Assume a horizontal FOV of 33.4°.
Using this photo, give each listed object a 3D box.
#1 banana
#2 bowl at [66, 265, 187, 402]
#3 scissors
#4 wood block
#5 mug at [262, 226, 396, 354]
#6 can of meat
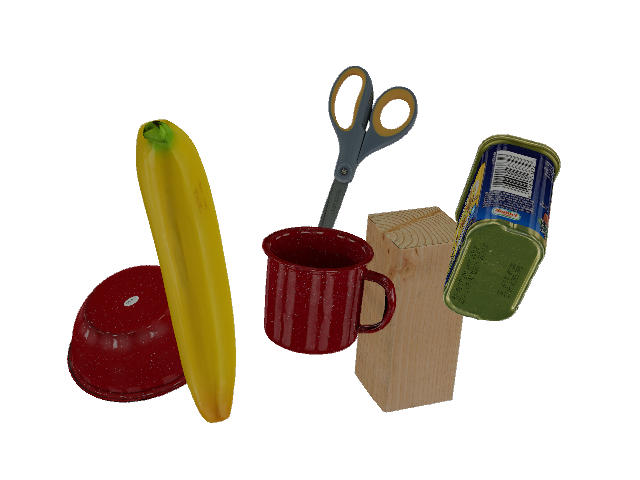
[{"bbox_3d":[-0.077,0.010,0.600,0.037,0.198,0.069,-4,32,9],"label":"banana"},{"bbox_3d":[-0.170,0.074,1.006,0.162,0.055,0.162,-9,41,8],"label":"bowl"},{"bbox_3d":[0.043,-0.071,1.027,0.096,0.202,0.016,2,-12,6],"label":"scissors"},{"bbox_3d":[0.101,0.077,1.195,0.090,0.206,0.090,-7,28,-20],"label":"wood block"},{"bbox_3d":[0.006,0.045,0.893,0.117,0.081,0.093,11,23,13],"label":"mug"},{"bbox_3d":[0.122,-0.006,0.726,0.057,0.084,0.102,16,-41,3],"label":"can of meat"}]
